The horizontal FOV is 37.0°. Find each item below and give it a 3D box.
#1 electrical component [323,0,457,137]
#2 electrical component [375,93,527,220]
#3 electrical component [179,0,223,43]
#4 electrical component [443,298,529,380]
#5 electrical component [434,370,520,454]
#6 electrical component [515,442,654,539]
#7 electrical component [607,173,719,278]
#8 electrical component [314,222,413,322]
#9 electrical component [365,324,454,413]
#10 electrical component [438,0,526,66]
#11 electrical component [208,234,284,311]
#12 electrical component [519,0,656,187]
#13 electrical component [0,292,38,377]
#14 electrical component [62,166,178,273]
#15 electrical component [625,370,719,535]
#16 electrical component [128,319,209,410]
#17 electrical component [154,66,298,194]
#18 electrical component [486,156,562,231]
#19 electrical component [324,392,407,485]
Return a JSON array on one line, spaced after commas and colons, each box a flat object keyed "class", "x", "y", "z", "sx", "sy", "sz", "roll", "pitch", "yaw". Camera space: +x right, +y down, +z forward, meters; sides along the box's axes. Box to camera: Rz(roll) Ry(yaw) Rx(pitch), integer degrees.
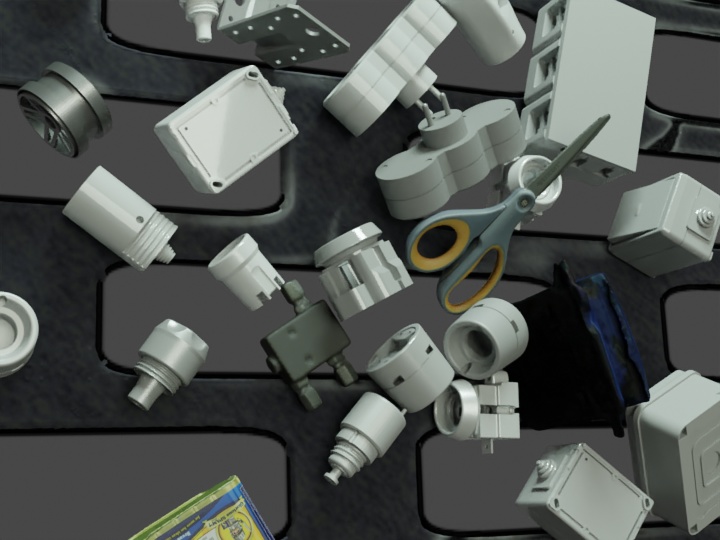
[{"class": "electrical component", "x": 0.038, "y": -0.158, "z": 0.882, "sx": 0.074, "sy": 0.052, "sz": 0.138, "roll": 42, "pitch": 66, "yaw": -10}, {"class": "electrical component", "x": 0.070, "y": -0.105, "z": 0.869, "sx": 0.138, "sy": 0.052, "sz": 0.073, "roll": -34, "pitch": 119, "yaw": -23}, {"class": "electrical component", "x": -0.123, "y": -0.207, "z": 0.835, "sx": 0.035, "sy": 0.035, "sz": 0.061, "roll": -2, "pitch": 82, "yaw": -23}, {"class": "electrical component", "x": 0.098, "y": 0.055, "z": 0.848, "sx": 0.047, "sy": 0.055, "sz": 0.055, "roll": -29, "pitch": 91, "yaw": -53}, {"class": "electrical component", "x": 0.092, "y": 0.112, "z": 0.852, "sx": 0.055, "sy": 0.048, "sz": 0.066, "roll": 6, "pitch": 76, "yaw": -29}, {"class": "electrical component", "x": 0.172, "y": 0.183, "z": 0.861, "sx": 0.096, "sy": 0.061, "sz": 0.061, "roll": 40, "pitch": 67, "yaw": -10}, {"class": "electrical component", "x": 0.266, "y": -0.041, "z": 0.929, "sx": 0.061, "sy": 0.096, "sz": 0.061, "roll": 29, "pitch": 69, "yaw": -14}, {"class": "electrical component", "x": 0.000, "y": 0.000, "z": 0.827, "sx": 0.078, "sy": 0.058, "sz": 0.057, "roll": -24, "pitch": 86, "yaw": -58}, {"class": "electrical component", "x": 0.040, "y": 0.077, "z": 0.833, "sx": 0.047, "sy": 0.055, "sz": 0.055, "roll": 49, "pitch": 65, "yaw": -11}, {"class": "electrical component", "x": 0.105, "y": -0.228, "z": 0.926, "sx": 0.077, "sy": 0.043, "sz": 0.079, "roll": 47, "pitch": 34, "yaw": -31}, {"class": "electrical component", "x": -0.084, "y": 0.002, "z": 0.805, "sx": 0.046, "sy": 0.040, "sz": 0.040, "roll": 49, "pitch": 65, "yaw": -13}, {"class": "electrical component", "x": 0.196, "y": -0.159, "z": 0.944, "sx": 0.089, "sy": 0.062, "sz": 0.150, "roll": 17, "pitch": 73, "yaw": -19}, {"class": "electrical component", "x": -0.245, "y": 0.043, "z": 0.723, "sx": 0.055, "sy": 0.047, "sz": 0.055, "roll": 5, "pitch": 77, "yaw": -22}, {"class": "electrical component", "x": -0.168, "y": -0.033, "z": 0.774, "sx": 0.081, "sy": 0.043, "sz": 0.043, "roll": 39, "pitch": 67, "yaw": -11}, {"class": "electrical component", "x": 0.269, "y": 0.148, "z": 0.888, "sx": 0.078, "sy": 0.057, "sz": 0.113, "roll": -28, "pitch": 119, "yaw": -26}, {"class": "electrical component", "x": -0.140, "y": 0.070, "z": 0.764, "sx": 0.043, "sy": 0.043, "sz": 0.062, "roll": 38, "pitch": 69, "yaw": -11}, {"class": "electrical component", "x": -0.097, "y": -0.108, "z": 0.805, "sx": 0.096, "sy": 0.061, "sz": 0.061, "roll": -39, "pitch": 108, "yaw": -16}, {"class": "electrical component", "x": 0.137, "y": -0.068, "z": 0.903, "sx": 0.048, "sy": 0.055, "sz": 0.066, "roll": 14, "pitch": 74, "yaw": -20}, {"class": "electrical component", "x": 0.001, "y": 0.128, "z": 0.812, "sx": 0.040, "sy": 0.040, "sz": 0.078, "roll": 44, "pitch": 66, "yaw": -9}]
